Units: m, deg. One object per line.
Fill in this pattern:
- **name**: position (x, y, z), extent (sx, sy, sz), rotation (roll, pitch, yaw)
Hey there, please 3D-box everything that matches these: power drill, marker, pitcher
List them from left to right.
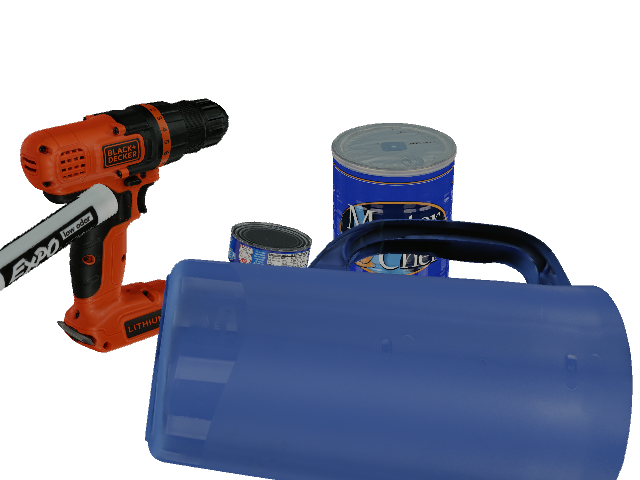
- **marker**: position (-0.151, 0.008, 0.540), extent (0.020, 0.020, 0.120), rotation (0, 30, 43)
- **power drill**: position (-0.148, -0.017, 0.862), extent (0.184, 0.188, 0.057), rotation (-18, 26, -39)
- **pitcher**: position (0.033, 0.067, 0.584), extent (0.242, 0.145, 0.149), rotation (8, 15, -7)

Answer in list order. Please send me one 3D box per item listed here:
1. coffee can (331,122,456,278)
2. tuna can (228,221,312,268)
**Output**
- **coffee can**: position (0.061, -0.017, 0.906), extent (0.103, 0.140, 0.103), rotation (-1, 27, 0)
- **tuna can**: position (-0.054, 0.010, 1.119), extent (0.086, 0.034, 0.086), rotation (9, 17, -3)
